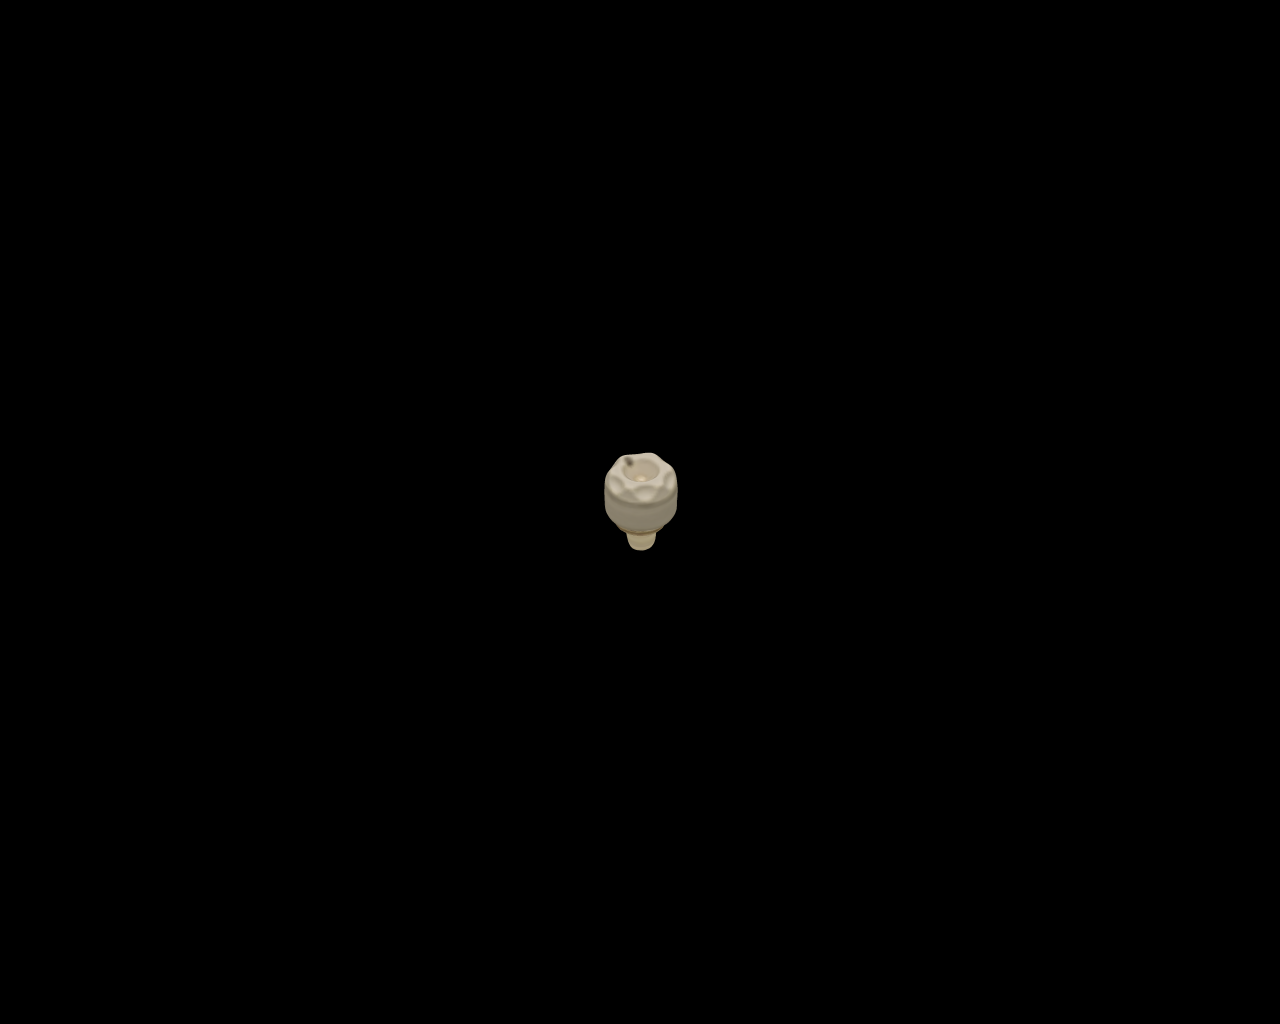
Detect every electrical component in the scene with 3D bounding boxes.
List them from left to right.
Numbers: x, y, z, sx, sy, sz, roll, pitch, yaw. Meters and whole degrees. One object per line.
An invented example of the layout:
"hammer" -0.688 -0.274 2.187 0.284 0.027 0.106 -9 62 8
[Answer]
"electrical component" 0.001 -0.003 0.650 0.043 0.062 0.043 0 40 0
